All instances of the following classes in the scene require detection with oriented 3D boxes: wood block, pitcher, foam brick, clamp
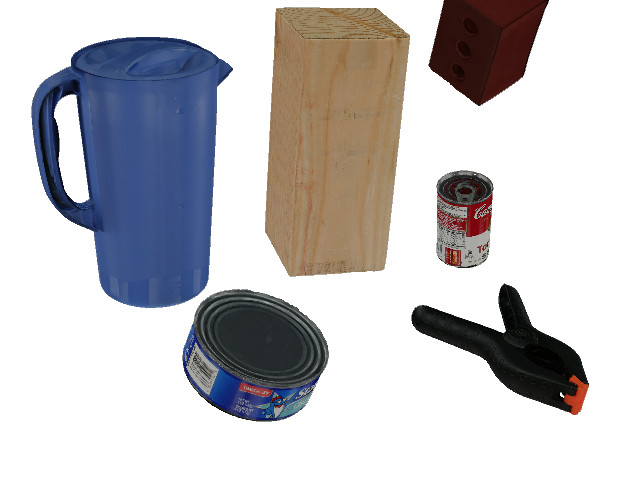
[{"bbox_3d":[0.010,-0.083,0.897,0.090,0.206,0.091,-4,28,-16],"label":"wood block"},{"bbox_3d":[-0.170,-0.061,1.005,0.149,0.243,0.144,9,27,12],"label":"pitcher"},{"bbox_3d":[0.116,-0.145,0.747,0.051,0.053,0.078,-36,-25,-26],"label":"foam brick"},{"bbox_3d":[0.178,0.091,0.950,0.120,0.039,0.172,-23,43,-34],"label":"clamp"}]

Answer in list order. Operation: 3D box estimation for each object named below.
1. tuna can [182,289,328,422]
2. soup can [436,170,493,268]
[{"bbox_3d":[-0.041,0.070,0.655,0.086,0.034,0.086,16,32,-11],"label":"tuna can"},{"bbox_3d":[0.175,-0.025,1.310,0.068,0.102,0.068,-2,38,2],"label":"soup can"}]
